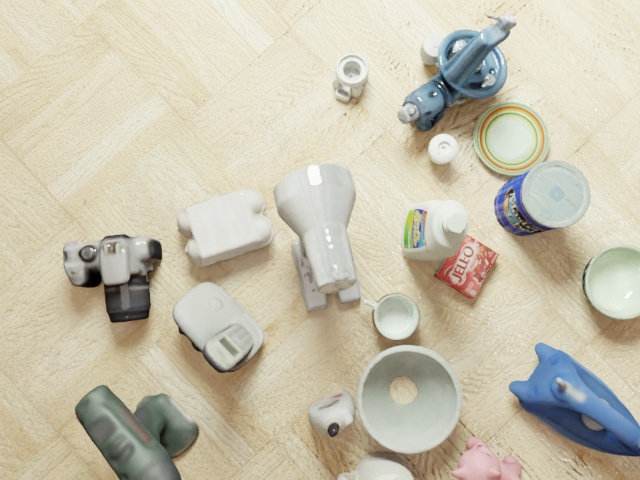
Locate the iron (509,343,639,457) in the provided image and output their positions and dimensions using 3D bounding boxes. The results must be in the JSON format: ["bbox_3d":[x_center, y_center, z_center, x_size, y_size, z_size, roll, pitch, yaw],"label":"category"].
[{"bbox_3d":[0.437,0.275,0.895,0.258,0.141,0.119,35,86,2],"label":"iron"}]

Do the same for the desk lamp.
[{"bbox_3d":[0.008,0.003,0.870,0.118,0.213,0.203,-14,86,-2],"label":"desk lamp"}]

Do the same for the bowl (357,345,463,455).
[{"bbox_3d":[0.140,0.251,0.924,0.167,0.074,0.167,0,86,-1],"label":"bowl"}]

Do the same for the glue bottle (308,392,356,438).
[{"bbox_3d":[0.020,0.272,0.870,0.078,0.173,0.037,-25,86,-3],"label":"glue bottle"}]

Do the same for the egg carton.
[{"bbox_3d":[-0.155,-0.023,0.941,0.150,0.069,0.107,-20,86,-3],"label":"egg carton"}]

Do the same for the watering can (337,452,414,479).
[{"bbox_3d":[0.111,0.394,0.852,0.173,0.194,0.101,0,85,-1],"label":"watering can"}]

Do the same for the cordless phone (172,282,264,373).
[{"bbox_3d":[-0.163,0.137,0.871,0.147,0.185,0.094,42,86,2],"label":"cordless phone"}]

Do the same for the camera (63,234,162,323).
[{"bbox_3d":[-0.329,0.064,0.915,0.143,0.101,0.137,-7,86,-2],"label":"camera"}]

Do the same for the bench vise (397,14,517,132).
[{"bbox_3d":[0.223,-0.252,0.891,0.121,0.219,0.207,34,86,2],"label":"bench vise"}]

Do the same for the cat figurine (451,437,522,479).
[{"bbox_3d":[0.266,0.364,0.896,0.128,0.117,0.067,25,86,1],"label":"cat figurine"}]

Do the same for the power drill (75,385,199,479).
[{"bbox_3d":[-0.248,0.302,0.845,0.229,0.208,0.075,43,86,2],"label":"power drill"}]
